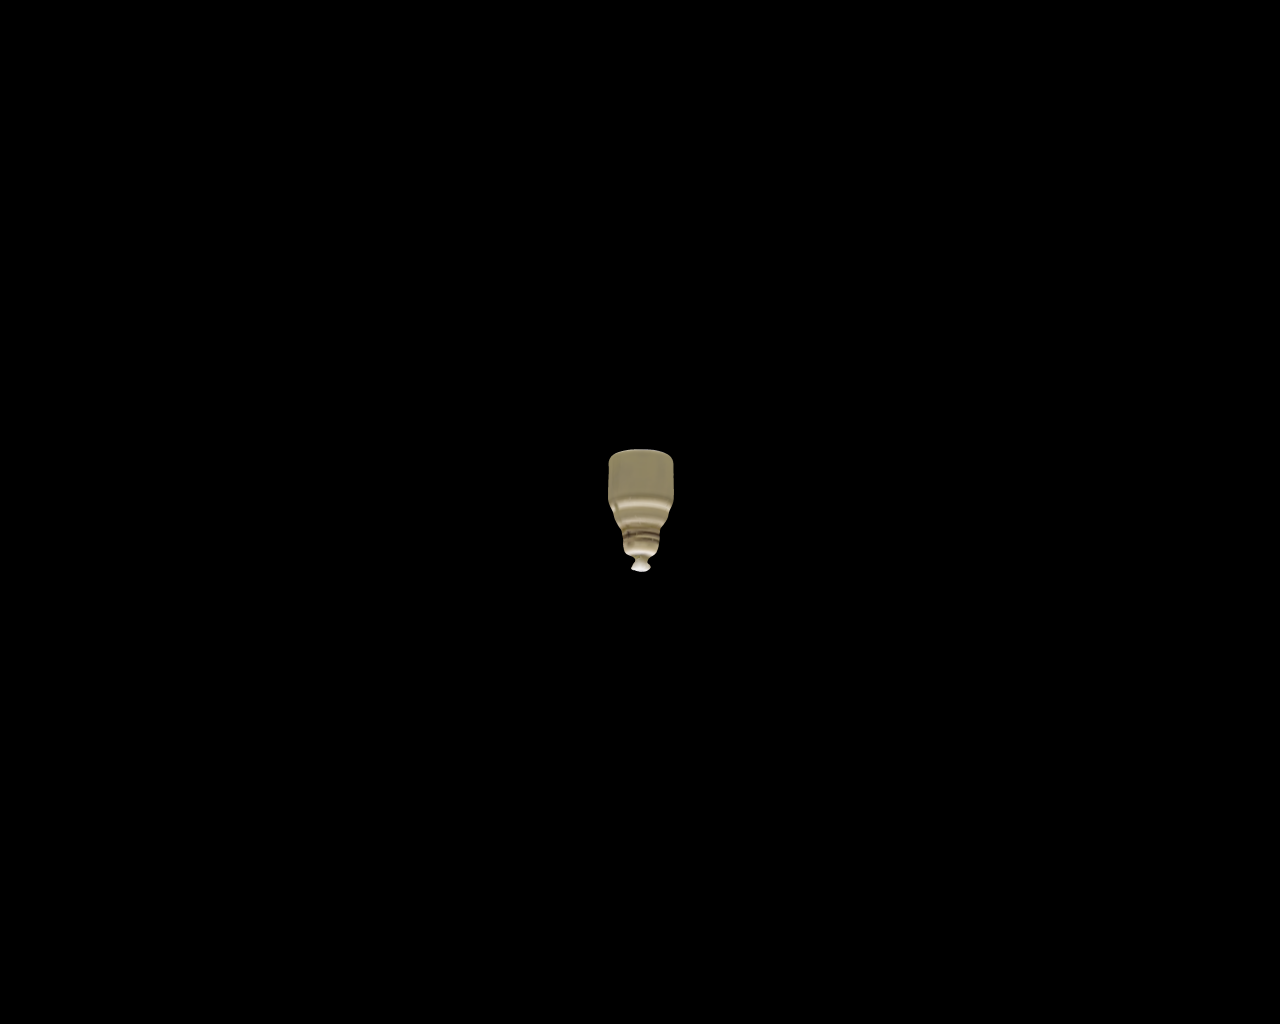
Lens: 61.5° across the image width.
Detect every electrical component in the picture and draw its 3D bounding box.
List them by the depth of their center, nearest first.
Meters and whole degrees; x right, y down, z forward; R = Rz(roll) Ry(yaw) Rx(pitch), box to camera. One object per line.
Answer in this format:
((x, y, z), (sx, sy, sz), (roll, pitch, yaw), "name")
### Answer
((0.001, -0.003, 0.650), (0.040, 0.078, 0.040), (0, -14, 0), "electrical component")
